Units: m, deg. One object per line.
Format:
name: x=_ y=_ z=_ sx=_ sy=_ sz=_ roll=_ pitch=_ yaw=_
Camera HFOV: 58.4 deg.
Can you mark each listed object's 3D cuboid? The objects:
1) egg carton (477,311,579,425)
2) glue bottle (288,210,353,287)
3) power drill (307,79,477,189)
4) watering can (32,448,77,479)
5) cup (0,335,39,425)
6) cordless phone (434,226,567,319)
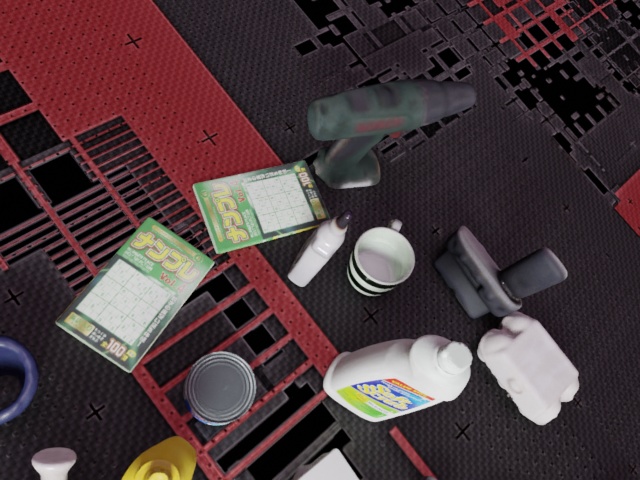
egg carton: x=0.301 y=0.185 z=0.833 sx=0.107 sy=0.069 sz=0.150 roll=-34 pitch=82 yaw=-28
glue bottle: x=0.007 y=0.003 z=0.745 sx=0.037 sy=0.173 sz=0.078 roll=32 pitch=61 yaw=-4
power drill: x=0.081 y=-0.155 z=0.819 sx=0.230 sy=0.208 sz=0.075 roll=-9 pitch=71 yaw=-23
watering can: x=-0.254 y=0.285 z=0.519 sx=0.101 sy=0.193 sz=0.173 roll=-16 pitch=74 yaw=-25
cup: x=-0.346 y=0.164 z=0.594 sx=0.092 sy=0.095 sz=0.118 roll=31 pitch=61 yaw=-5
cordless phone: x=0.262 y=0.028 z=0.820 sx=0.094 sy=0.185 sz=0.147 roll=-34 pitch=82 yaw=-28
